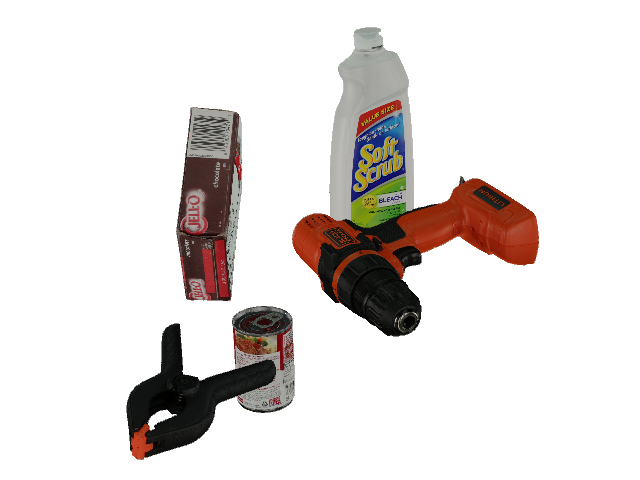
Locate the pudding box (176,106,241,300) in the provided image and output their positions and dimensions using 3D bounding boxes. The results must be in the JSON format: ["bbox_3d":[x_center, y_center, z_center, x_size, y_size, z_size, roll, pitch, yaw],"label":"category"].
[{"bbox_3d":[-0.079,-0.025,0.773,0.039,0.113,0.090,4,-34,0],"label":"pudding box"}]

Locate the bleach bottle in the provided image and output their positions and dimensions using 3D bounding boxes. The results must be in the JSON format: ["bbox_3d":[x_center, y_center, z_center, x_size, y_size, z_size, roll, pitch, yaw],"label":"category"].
[{"bbox_3d":[0.051,-0.107,1.180,0.102,0.251,0.068,-10,25,-11],"label":"bleach bottle"}]

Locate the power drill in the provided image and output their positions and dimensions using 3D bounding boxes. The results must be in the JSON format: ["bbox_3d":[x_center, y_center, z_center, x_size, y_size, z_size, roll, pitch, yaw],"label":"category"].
[{"bbox_3d":[0.089,0.010,0.913,0.187,0.057,0.185,-15,30,-21],"label":"power drill"}]

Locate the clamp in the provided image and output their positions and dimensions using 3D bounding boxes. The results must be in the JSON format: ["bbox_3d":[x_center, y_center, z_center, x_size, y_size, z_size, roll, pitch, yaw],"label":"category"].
[{"bbox_3d":[-0.133,0.136,0.992,0.120,0.039,0.171,19,31,26],"label":"clamp"}]

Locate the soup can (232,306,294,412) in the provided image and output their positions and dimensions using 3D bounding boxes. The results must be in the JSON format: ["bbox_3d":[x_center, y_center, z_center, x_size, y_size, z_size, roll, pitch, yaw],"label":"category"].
[{"bbox_3d":[-0.064,0.134,1.208,0.068,0.102,0.068,-1,24,0],"label":"soup can"}]
